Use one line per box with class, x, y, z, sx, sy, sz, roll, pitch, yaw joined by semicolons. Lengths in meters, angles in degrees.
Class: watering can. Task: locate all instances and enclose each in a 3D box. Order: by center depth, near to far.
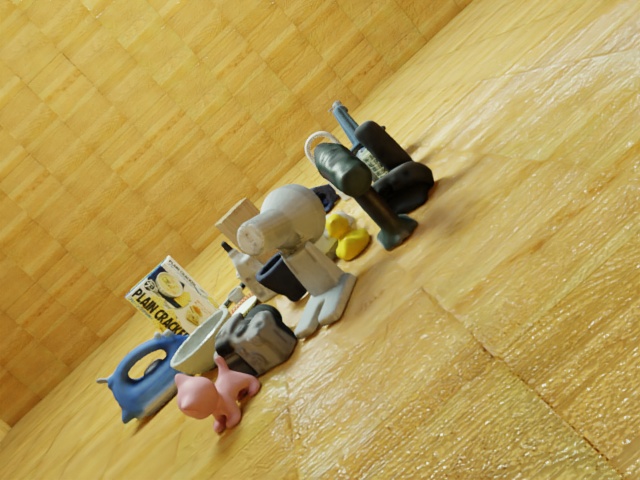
watering can;0.042;-0.208;1.535;0.101;0.194;0.172;-45;13;-8

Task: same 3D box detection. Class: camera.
camera;-0.113;0.163;1.017;0.143;0.101;0.137;-34;16;34

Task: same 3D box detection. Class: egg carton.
egg carton;0.011;0.004;1.226;0.150;0.069;0.107;-48;14;-19

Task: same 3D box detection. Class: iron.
iron;-0.379;0.290;1.321;0.258;0.141;0.118;-44;13;-6

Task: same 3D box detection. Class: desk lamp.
desk lamp;-0.039;0.023;0.991;0.117;0.214;0.203;-35;15;31

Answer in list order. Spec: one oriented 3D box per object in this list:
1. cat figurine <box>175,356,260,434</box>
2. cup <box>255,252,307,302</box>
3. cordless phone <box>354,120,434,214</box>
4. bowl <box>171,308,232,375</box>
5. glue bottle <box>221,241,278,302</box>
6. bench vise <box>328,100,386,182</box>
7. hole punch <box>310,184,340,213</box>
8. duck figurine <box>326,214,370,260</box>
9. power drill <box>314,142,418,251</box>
cat figurine;-0.174;0.241;0.910;0.067;0.118;0.128;-32;17;40
cup;-0.076;0.084;1.173;0.117;0.095;0.092;-29;19;46
cordless phone;0.113;-0.133;1.098;0.147;0.185;0.094;-35;15;32
bowl;-0.236;0.231;1.231;0.167;0.075;0.167;-40;13;12
glue bottle;-0.164;0.066;1.323;0.078;0.173;0.037;-32;17;40
bench vise;0.111;-0.258;1.430;0.121;0.220;0.207;-42;13;5
hole punch;-0.011;-0.120;1.648;0.108;0.091;0.101;-31;18;43
duck figurine;0.046;-0.013;1.138;0.077;0.086;0.104;-41;13;7
power drill;0.072;-0.085;1.015;0.075;0.208;0.229;-43;13;2
